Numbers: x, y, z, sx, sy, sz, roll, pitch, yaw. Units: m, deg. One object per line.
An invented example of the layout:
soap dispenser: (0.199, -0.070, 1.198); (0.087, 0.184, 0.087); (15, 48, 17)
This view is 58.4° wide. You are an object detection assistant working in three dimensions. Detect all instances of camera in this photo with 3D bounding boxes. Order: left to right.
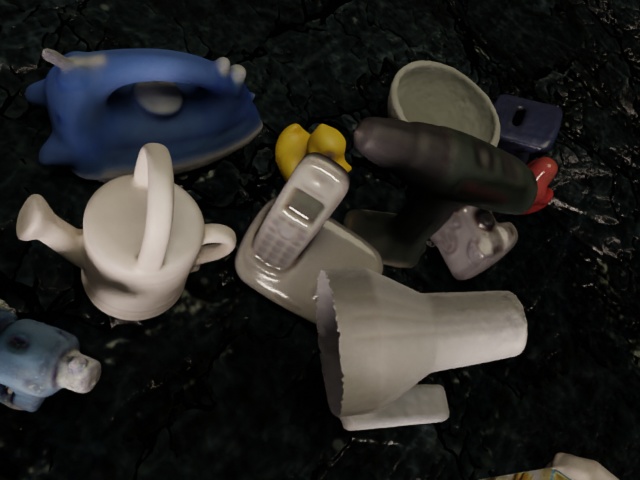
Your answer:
camera: (0.210, -0.042, 0.732); (0.137, 0.100, 0.143); (-17, 71, -30)

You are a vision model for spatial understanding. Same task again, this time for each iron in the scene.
iron: (-0.163, -0.151, 0.603); (0.259, 0.141, 0.118); (-11, 69, -28)

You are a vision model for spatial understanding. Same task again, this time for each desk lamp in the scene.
desk lamp: (0.072, 0.102, 0.527); (0.204, 0.213, 0.118); (2, 63, -22)

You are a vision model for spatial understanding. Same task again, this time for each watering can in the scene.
watering can: (-0.160, -0.006, 0.495); (0.173, 0.193, 0.101); (-20, 73, -30)

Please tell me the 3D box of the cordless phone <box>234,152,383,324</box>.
cordless phone: (0.005, 0.002, 0.568); (0.148, 0.185, 0.094); (29, 56, -7)

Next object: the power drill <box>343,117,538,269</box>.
power drill: (0.107, -0.045, 0.624); (0.230, 0.208, 0.075); (4, 62, -21)

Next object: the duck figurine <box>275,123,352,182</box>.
duck figurine: (-0.003, -0.104, 0.681); (0.078, 0.086, 0.104); (-32, 79, -33)

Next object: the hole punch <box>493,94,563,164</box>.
hole punch: (0.284, -0.162, 0.834); (0.101, 0.091, 0.109); (33, 56, -4)

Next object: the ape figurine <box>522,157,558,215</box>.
ape figurine: (0.294, -0.081, 0.795); (0.076, 0.092, 0.078); (-32, 79, -33)

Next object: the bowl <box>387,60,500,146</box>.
bowl: (0.158, -0.159, 0.787); (0.168, 0.074, 0.167); (10, 60, -18)

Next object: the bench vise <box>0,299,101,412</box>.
bench vise: (-0.258, 0.040, 0.412); (0.208, 0.219, 0.121); (10, 60, -18)

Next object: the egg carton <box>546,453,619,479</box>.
egg carton: (0.294, 0.304, 0.604); (0.150, 0.069, 0.107); (39, 55, 0)
